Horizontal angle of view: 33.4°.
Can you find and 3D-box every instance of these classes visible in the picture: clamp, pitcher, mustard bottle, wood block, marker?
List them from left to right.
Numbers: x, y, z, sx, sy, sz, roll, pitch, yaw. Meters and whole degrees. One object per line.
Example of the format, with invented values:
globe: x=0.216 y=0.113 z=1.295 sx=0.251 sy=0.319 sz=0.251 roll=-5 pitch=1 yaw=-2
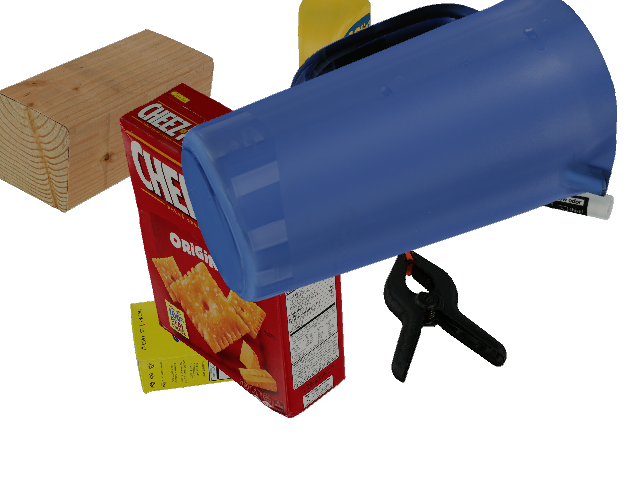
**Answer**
wood block: x=-0.201 y=-0.120 z=1.018 sx=0.090 sy=0.091 sz=0.205 roll=26 pitch=37 yaw=21
mustard bottle: x=0.014 y=-0.157 z=0.929 sx=0.058 sy=0.192 sz=0.096 roll=11 pitch=31 yaw=23
pitcher: x=0.040 y=-0.061 z=0.650 sx=0.242 sy=0.145 sz=0.149 roll=-21 pitch=8 yaw=-14
clamp: x=0.124 y=0.077 z=1.122 sx=0.120 sy=0.171 sz=0.039 roll=3 pitch=-44 yaw=-11
marker: x=0.165 y=-0.038 z=0.827 sx=0.121 sy=0.020 sz=0.020 roll=14 pitch=6 yaw=25

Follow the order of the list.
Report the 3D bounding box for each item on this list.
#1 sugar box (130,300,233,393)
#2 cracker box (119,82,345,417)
sugar box: x=-0.087 y=0.089 z=1.010 sx=0.176 sy=0.048 sz=0.093 roll=-9 pitch=35 yaw=-9
cracker box: x=-0.065 y=0.011 z=0.807 sx=0.164 sy=0.214 sz=0.072 roll=31 pitch=52 yaw=34
